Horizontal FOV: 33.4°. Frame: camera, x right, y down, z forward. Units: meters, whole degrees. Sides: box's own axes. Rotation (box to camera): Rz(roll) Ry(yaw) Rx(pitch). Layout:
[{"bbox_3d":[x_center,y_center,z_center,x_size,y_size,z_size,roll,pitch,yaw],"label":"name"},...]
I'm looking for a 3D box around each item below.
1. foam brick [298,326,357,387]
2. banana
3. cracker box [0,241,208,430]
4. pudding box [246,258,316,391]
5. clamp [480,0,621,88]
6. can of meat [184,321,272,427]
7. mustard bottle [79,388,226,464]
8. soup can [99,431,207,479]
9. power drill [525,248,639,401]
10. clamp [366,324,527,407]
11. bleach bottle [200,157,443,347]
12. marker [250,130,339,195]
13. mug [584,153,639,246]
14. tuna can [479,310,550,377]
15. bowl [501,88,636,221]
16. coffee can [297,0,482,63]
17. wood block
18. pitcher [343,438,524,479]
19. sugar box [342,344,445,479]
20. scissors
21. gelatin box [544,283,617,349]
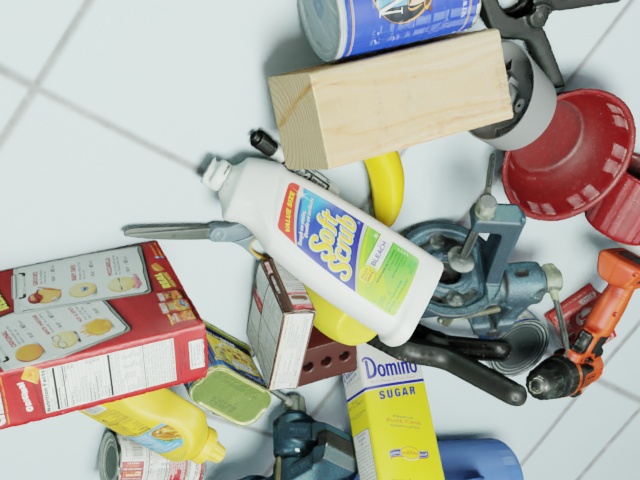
[{"bbox_3d":[-0.003,0.122,1.192,0.078,0.051,0.053,-15,126,-18],"label":"foam brick"},{"bbox_3d":[0.045,-0.088,1.093,0.070,0.037,0.197,-24,130,22],"label":"banana"},{"bbox_3d":[-0.228,0.085,0.985,0.213,0.164,0.072,-13,123,-19],"label":"cracker box"},{"bbox_3d":[-0.042,0.088,1.117,0.039,0.090,0.114,-5,130,-20],"label":"pudding box"},{"bbox_3d":[0.217,-0.223,1.087,0.171,0.039,0.120,11,111,-24],"label":"clamp"},{"bbox_3d":[-0.106,0.142,1.133,0.057,0.084,0.102,-48,128,9],"label":"can of meat"},{"bbox_3d":[-0.176,0.180,1.099,0.191,0.058,0.096,36,141,-25],"label":"mustard bottle"},{"bbox_3d":[-0.183,0.242,1.170,0.102,0.069,0.068,5,118,-29],"label":"soup can"},{"bbox_3d":[0.318,0.102,1.260,0.184,0.057,0.188,-5,125,-59],"label":"power drill"},{"bbox_3d":[0.134,0.127,1.203,0.210,0.164,0.036,16,103,-6],"label":"clamp"},{"bbox_3d":[-0.007,0.001,1.052,0.250,0.068,0.102,31,75,-10],"label":"bleach bottle"},{"bbox_3d":[-0.026,-0.075,1.074,0.121,0.020,0.020,34,101,-38],"label":"marker"},{"bbox_3d":[0.349,-0.051,1.239,0.117,0.093,0.082,21,118,-2],"label":"mug"},{"bbox_3d":[0.240,0.126,1.326,0.086,0.034,0.086,-13,125,-19],"label":"tuna can"},{"bbox_3d":[0.262,-0.102,1.171,0.162,0.055,0.162,-10,125,-15],"label":"bowl"},{"bbox_3d":[0.061,-0.226,0.966,0.140,0.103,0.103,-16,126,-17],"label":"coffee can"},{"bbox_3d":[0.068,-0.134,1.006,0.205,0.091,0.090,-17,102,-25],"label":"wood block"},{"bbox_3d":[0.139,0.311,1.329,0.242,0.149,0.145,0,120,-30],"label":"pitcher"},{"bbox_3d":[0.081,0.203,1.209,0.093,0.176,0.048,10,147,-32],"label":"sugar box"},{"bbox_3d":[-0.090,-0.022,1.077,0.201,0.016,0.096,15,115,-34],"label":"scissors"},{"bbox_3d":[0.334,0.109,1.363,0.073,0.030,0.089,-33,129,-4],"label":"gelatin box"}]
